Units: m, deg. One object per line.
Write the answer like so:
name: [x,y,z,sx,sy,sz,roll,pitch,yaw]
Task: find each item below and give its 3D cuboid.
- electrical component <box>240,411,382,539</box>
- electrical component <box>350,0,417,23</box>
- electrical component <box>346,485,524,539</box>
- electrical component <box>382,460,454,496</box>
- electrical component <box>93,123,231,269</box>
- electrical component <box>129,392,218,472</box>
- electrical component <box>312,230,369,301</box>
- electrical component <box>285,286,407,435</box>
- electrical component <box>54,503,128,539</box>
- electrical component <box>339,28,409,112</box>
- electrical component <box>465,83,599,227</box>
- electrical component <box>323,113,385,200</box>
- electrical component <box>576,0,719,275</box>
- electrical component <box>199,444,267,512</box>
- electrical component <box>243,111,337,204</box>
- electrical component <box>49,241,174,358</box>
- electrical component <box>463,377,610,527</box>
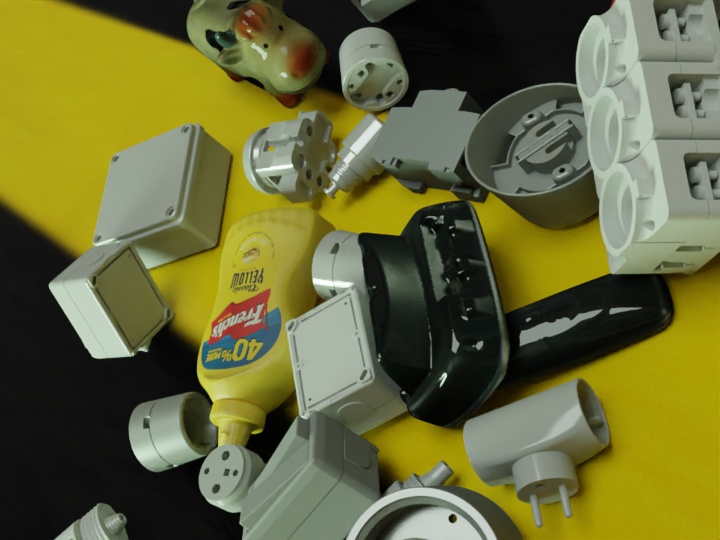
electrical component: [-0.038,0.149,0.700,0.096,0.061,0.061,-51,15,18]
electrical component: [0.020,-0.263,0.943,0.096,0.062,0.061,-21,51,28]
electrical component: [0.040,0.176,0.618,0.108,0.060,0.108,-6,72,20]
electrical component: [0.035,0.146,0.684,0.061,0.035,0.035,-46,44,3]
electrical component: [-0.180,-0.065,0.981,0.109,0.056,0.108,-16,54,31]
electrical component: [-0.142,0.123,0.830,0.047,0.055,0.055,-19,52,25]
electrical component: [0.000,0.000,0.795,0.047,0.055,0.055,8,69,38]
electrical component: [-0.007,0.062,0.753,0.062,0.061,0.096,-30,48,21]
electrical component: [-0.213,0.216,0.834,0.081,0.043,0.043,-41,45,11]
electrical component: [0.010,-0.168,0.896,0.055,0.055,0.047,-31,44,20]
electrical component: [0.130,-0.080,0.732,0.099,0.064,0.099,-20,52,28]
electrical component: [0.001,-0.089,0.861,0.078,0.040,0.040,-48,44,4]
electrical component: [0.176,-0.082,0.644,0.062,0.089,0.150,-1,69,-9]
electrical component: [-0.080,0.151,0.759,0.045,0.055,0.045,-21,52,28]
electrical component: [-0.060,-0.093,0.902,0.057,0.058,0.078,-2,62,35]
electrical component: [-0.212,0.032,0.923,0.061,0.096,0.061,-7,30,37]
electrical component: [0.108,0.113,0.639,0.077,0.043,0.079,-25,50,25]
